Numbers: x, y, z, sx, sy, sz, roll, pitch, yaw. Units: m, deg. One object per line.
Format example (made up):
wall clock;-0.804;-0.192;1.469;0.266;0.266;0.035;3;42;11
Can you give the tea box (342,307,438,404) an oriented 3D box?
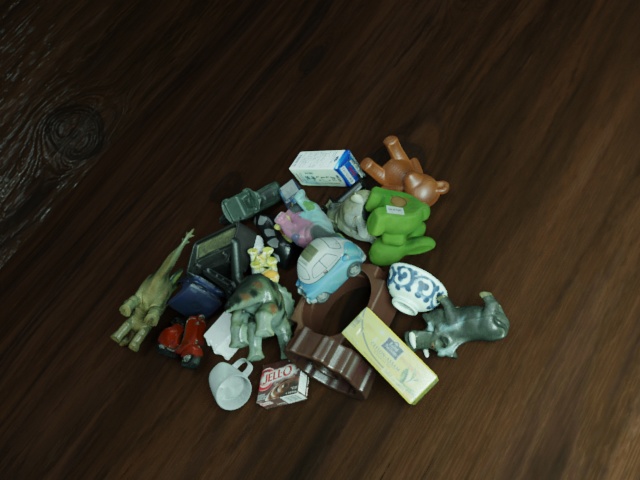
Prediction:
tea box;0.125;0.206;0.950;0.068;0.098;0.170;-46;69;-3

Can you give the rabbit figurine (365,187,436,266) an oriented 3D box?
rabbit figurine;0.163;-0.018;1.169;0.159;0.170;0.121;1;41;-12

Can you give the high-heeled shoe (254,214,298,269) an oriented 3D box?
high-heeled shoe;-0.129;0.003;1.483;0.249;0.086;0.145;0;83;63

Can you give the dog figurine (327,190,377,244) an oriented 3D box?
dog figurine;0.067;-0.069;1.278;0.191;0.172;0.121;21;58;42

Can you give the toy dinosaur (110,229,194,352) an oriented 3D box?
toy dinosaur;-0.465;0.156;1.492;0.471;0.105;0.199;-49;12;35

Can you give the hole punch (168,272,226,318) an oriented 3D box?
hole punch;-0.330;0.155;1.442;0.116;0.142;0.092;-18;40;48

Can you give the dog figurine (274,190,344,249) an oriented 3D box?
dog figurine;-0.003;-0.004;1.296;0.108;0.219;0.191;-46;-5;-10

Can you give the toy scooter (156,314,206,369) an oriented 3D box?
toy scooter;-0.350;0.248;1.391;0.184;0.075;0.135;10;80;46

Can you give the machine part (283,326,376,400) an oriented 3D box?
machine part;0.020;0.234;1.018;0.180;0.179;0.056;7;55;45

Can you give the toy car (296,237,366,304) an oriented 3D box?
toy car;0.006;0.048;1.125;0.161;0.102;0.109;-42;36;-4

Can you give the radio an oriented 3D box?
radio;-0.283;0.046;1.511;0.230;0.073;0.131;-22;47;42

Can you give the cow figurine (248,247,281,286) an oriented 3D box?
cow figurine;-0.138;0.090;1.349;0.068;0.098;0.167;-7;26;-11

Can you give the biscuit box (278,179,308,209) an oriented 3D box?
biscuit box;-0.055;-0.092;1.491;0.059;0.062;0.203;-37;38;6

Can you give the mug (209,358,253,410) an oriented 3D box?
mug;-0.204;0.311;1.213;0.109;0.080;0.107;-55;30;-8

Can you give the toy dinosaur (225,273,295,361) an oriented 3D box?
toy dinosaur;-0.126;0.141;1.134;0.131;0.404;0.192;-9;61;0

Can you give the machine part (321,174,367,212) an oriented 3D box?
machine part;0.066;-0.114;1.427;0.139;0.039;0.084;-43;29;2

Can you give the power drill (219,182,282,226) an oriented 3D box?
power drill;-0.219;-0.094;1.571;0.232;0.086;0.207;-26;-3;8

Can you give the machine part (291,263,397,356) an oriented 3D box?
machine part;0.054;0.149;1.138;0.201;0.087;0.201;5;58;44

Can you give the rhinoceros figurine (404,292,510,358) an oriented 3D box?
rhinoceros figurine;0.246;0.160;0.973;0.190;0.073;0.112;-16;53;28

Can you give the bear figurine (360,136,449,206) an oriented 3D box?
bear figurine;0.200;-0.147;1.268;0.120;0.131;0.196;-43;31;4
